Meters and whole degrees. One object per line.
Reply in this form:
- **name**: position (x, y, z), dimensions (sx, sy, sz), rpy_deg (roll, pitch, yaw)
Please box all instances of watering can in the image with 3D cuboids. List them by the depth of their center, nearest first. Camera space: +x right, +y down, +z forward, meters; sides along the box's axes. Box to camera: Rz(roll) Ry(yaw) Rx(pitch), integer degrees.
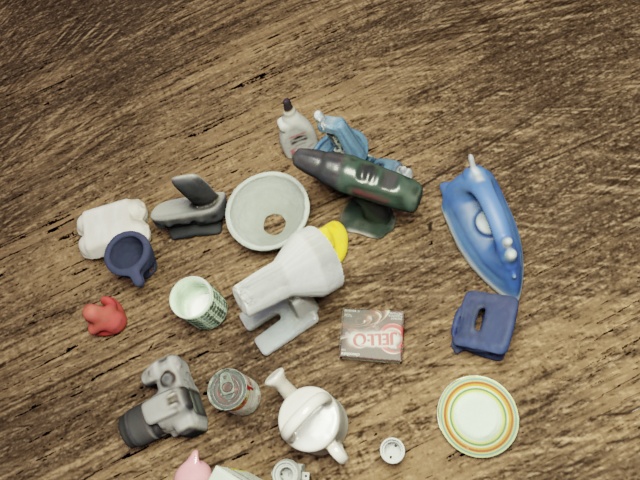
- **watering can**: position (-0.022, 0.282, 0.912), dimensions (0.172, 0.194, 0.101), rpy_deg (23, 73, 17)

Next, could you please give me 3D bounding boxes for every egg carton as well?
- **egg carton**: position (-0.421, -0.021, 1.170), dimensions (0.150, 0.069, 0.107), rpy_deg (-17, 66, 2)

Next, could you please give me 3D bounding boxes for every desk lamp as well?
- **desk lamp**: position (-0.056, 0.090, 0.987), dimensions (0.203, 0.214, 0.117), rpy_deg (-35, 66, -6)

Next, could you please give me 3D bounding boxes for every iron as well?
- **iron**: position (0.305, -0.025, 1.016), dimensions (0.118, 0.142, 0.258), rpy_deg (-20, 66, 1)

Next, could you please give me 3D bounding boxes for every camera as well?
- **camera**: position (-0.286, 0.291, 1.002), dimensions (0.137, 0.101, 0.143), rpy_deg (-26, 66, -2)

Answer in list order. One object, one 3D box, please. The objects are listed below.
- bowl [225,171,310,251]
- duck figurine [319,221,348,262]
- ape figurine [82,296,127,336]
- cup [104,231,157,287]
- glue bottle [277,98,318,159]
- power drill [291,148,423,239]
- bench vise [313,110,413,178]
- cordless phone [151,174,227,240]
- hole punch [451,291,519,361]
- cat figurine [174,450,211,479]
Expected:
- **bowl**: position (-0.096, -0.046, 1.125), dimensions (0.167, 0.075, 0.167), rpy_deg (-3, 67, 8)
- **duck figurine**: position (0.010, 0.004, 1.082), dimensions (0.077, 0.086, 0.105), rpy_deg (23, 73, 18)
- **ape figurine**: position (-0.416, 0.144, 1.088), dimensions (0.076, 0.092, 0.078), rpy_deg (32, 76, 20)
- **cup**: position (-0.353, 0.050, 1.116), dimensions (0.091, 0.095, 0.117), rpy_deg (-28, 66, -3)
- **glue bottle**: position (-0.052, -0.227, 1.139), dimensions (0.078, 0.173, 0.037), rpy_deg (-25, 66, -1)
- **power drill**: position (0.071, -0.082, 1.040), dimensions (0.229, 0.209, 0.076), rpy_deg (14, 71, 15)
- **bench vise**: position (0.069, -0.169, 1.070), dimensions (0.207, 0.220, 0.121), rpy_deg (1, 68, 10)
- **cordless phone**: position (-0.267, -0.080, 1.106), dimensions (0.147, 0.185, 0.094), rpy_deg (-12, 66, 4)
- **hole punch**: position (0.279, 0.145, 0.977), dimensions (0.101, 0.091, 0.109), rpy_deg (15, 71, 15)
- **cat figurine**: position (-0.214, 0.412, 0.931), dimensions (0.067, 0.118, 0.128), rpy_deg (29, 75, 19)
